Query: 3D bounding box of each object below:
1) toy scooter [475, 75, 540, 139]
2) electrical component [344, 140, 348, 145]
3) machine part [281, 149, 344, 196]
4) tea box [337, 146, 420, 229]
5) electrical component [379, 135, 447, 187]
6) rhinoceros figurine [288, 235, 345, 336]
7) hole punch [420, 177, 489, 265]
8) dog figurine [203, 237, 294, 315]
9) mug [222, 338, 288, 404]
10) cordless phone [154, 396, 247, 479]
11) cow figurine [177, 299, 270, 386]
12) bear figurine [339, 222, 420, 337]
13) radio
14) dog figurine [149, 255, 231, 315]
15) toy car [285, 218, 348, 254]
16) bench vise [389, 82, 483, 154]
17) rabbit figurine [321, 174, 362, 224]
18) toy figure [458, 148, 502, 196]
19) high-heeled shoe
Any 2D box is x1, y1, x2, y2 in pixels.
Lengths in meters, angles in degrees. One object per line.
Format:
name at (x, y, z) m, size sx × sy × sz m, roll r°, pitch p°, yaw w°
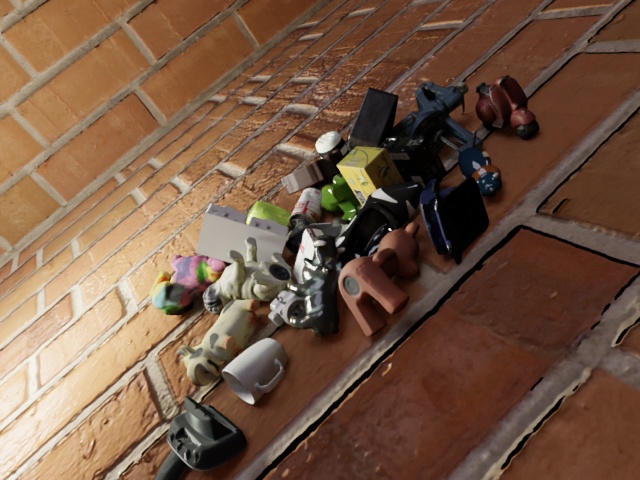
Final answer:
toy scooter at (0.378, -0.288, 1.123) m, size 0.075 × 0.135 × 0.184 m, roll -38°, pitch 29°, yaw 1°
electrical component at (0.115, -0.245, 1.421) m, size 0.075 × 0.047 × 0.119 m, roll -47°, pitch 31°, yaw -19°
machine part at (-0.016, -0.174, 1.391) m, size 0.179 × 0.056 × 0.179 m, roll -25°, pitch 8°, yaw 4°
tea box at (0.121, -0.105, 1.097) m, size 0.068 × 0.169 × 0.098 m, roll -46°, pitch 30°, yaw -17°
electrical component at (0.195, -0.153, 1.122) m, size 0.058 × 0.134 × 0.115 m, roll -47°, pitch 33°, yaw -20°
rhinoceros figurine at (0.001, 0.083, 0.992) m, size 0.112 × 0.073 × 0.190 m, roll -25°, pitch 54°, yaw 44°
hole punch at (0.223, -0.043, 0.953) m, size 0.116 × 0.142 × 0.092 m, roll -38°, pitch 28°, yaw -30°
dog figurine at (-0.157, 0.116, 1.182) m, size 0.121 × 0.172 × 0.190 m, roll -27°, pitch -28°, yaw -55°
mug at (-0.104, 0.227, 0.958) m, size 0.110 × 0.080 × 0.107 m, roll -4°, pitch 34°, yaw 50°
cordless phone at (-0.220, 0.372, 0.897) m, size 0.147 × 0.088 × 0.184 m, roll 13°, pitch 67°, yaw 52°
cow figurine at (-0.202, 0.205, 1.086) m, size 0.127 × 0.085 × 0.195 m, roll -1°, pitch 46°, yaw 41°
bear figurine at (0.127, 0.060, 0.946) m, size 0.196 × 0.132 × 0.120 m, roll -24°, pitch -22°, yaw -43°
radio at (0.122, -0.246, 1.244) m, size 0.229 × 0.073 × 0.131 m, roll 53°, pitch -122°, yaw -81°
dog figurine at (-0.287, 0.099, 1.297) m, size 0.219 × 0.108 × 0.191 m, roll -5°, pitch 44°, yaw 42°
toy car at (-0.002, -0.004, 1.200) m, size 0.202 × 0.056 × 0.073 m, roll -1°, pitch 52°, yaw 47°
bench vise at (0.280, -0.250, 1.199) m, size 0.224 × 0.128 × 0.241 m, roll -32°, pitch 50°, yaw -11°
rabbit figurine at (0.059, -0.112, 1.230) m, size 0.159 × 0.121 × 0.170 m, roll -54°, pitch 19°, yaw -15°
toy figure at (0.315, -0.128, 1.041) m, size 0.058 × 0.064 × 0.155 m, roll 0°, pitch 35°, yaw -10°
high-heeled shoe at (0.095, -0.011, 1.016) m, size 0.248 × 0.086 × 0.145 m, roll -46°, pitch 9°, yaw 51°
